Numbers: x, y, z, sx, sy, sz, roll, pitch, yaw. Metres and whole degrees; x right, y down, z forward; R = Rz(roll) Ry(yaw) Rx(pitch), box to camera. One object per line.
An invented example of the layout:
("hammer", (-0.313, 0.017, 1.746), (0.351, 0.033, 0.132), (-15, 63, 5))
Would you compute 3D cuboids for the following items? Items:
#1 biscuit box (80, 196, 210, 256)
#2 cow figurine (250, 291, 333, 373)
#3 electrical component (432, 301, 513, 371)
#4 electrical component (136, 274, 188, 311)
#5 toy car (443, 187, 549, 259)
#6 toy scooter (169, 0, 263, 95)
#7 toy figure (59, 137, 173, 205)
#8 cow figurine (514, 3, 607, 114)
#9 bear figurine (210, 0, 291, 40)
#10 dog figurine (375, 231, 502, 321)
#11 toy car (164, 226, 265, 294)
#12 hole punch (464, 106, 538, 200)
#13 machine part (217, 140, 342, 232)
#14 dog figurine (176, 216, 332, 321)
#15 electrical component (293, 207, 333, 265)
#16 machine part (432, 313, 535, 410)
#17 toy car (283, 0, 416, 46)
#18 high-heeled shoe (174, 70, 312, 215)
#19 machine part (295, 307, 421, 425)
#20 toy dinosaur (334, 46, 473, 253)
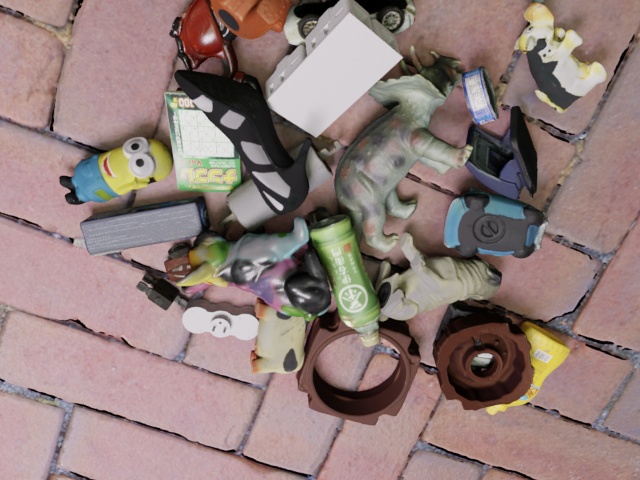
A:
("biscuit box", (-0.292, -0.025, 0.911), (0.203, 0.059, 0.062), (-9, 107, 2))
("cow figurine", (-0.051, 0.134, 0.933), (0.127, 0.085, 0.194), (8, 91, -13))
("electrical component", (0.276, 0.185, 0.994), (0.115, 0.058, 0.134), (14, 107, -4))
("electrical component", (-0.277, 0.097, 0.948), (0.094, 0.063, 0.021), (38, 103, -13))
("toy car", (0.289, -0.035, 0.898), (0.162, 0.103, 0.109), (6, 119, 7))
("toy scooter", (-0.178, -0.274, 0.830), (0.135, 0.075, 0.183), (-17, 112, 6))
("toy figure", (-0.328, -0.112, 0.874), (0.180, 0.089, 0.082), (-21, 106, 14))
("cow figurine", (0.360, -0.284, 0.845), (0.167, 0.068, 0.098), (42, 108, -12))
("bear figurine", (-0.060, -0.374, 0.748), (0.120, 0.132, 0.196), (43, 78, -11))
("dog figurine", (0.206, 0.093, 0.941), (0.190, 0.121, 0.172), (22, 124, -20))
("toy car", (-0.172, 0.037, 0.937), (0.202, 0.053, 0.089), (-12, 114, 1))
("hole punch", (0.293, -0.132, 0.861), (0.092, 0.142, 0.115), (-18, 126, 32))
("machine part", (-0.067, -0.090, 0.888), (0.243, 0.079, 0.079), (-35, 105, 8))
("dog figurine", (-0.109, 0.060, 0.849), (0.219, 0.108, 0.191), (-19, 79, -6))
("electrical component", (-0.003, -0.004, 0.926), (0.045, 0.078, 0.102), (-24, 107, -37))
("machine part", (0.284, 0.212, 0.944), (0.179, 0.056, 0.179), (0, 107, 0))
("toy car", (0.044, -0.336, 0.811), (0.202, 0.073, 0.056), (-6, 142, 0))
("high-heeled shoe", (-0.119, -0.142, 0.805), (0.249, 0.086, 0.145), (31, 128, 1))
("machine part", (0.069, 0.229, 0.988), (0.201, 0.087, 0.201), (17, 105, -6))
("toy dinosaur", (0.100, -0.118, 0.868), (0.192, 0.131, 0.404), (38, 108, 0))
